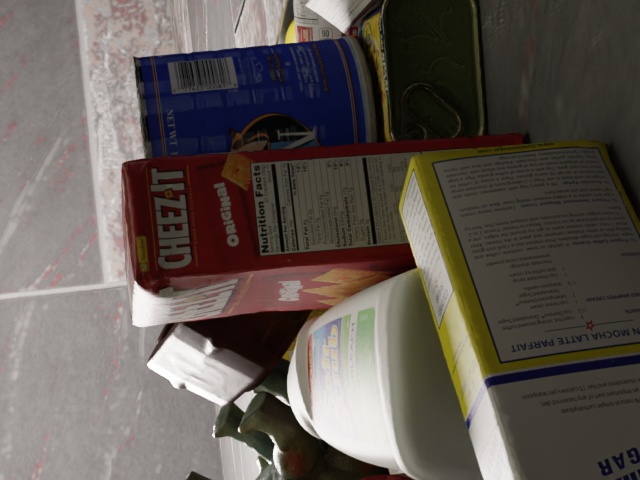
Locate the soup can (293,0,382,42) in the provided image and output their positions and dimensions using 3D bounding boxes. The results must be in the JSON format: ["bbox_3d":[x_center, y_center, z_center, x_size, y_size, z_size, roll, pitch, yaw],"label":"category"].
[{"bbox_3d":[0.014,-0.187,0.805,0.068,0.068,0.102,-124,30,-68],"label":"soup can"}]

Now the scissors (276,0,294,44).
[{"bbox_3d":[-0.015,-0.273,1.030,0.096,0.016,0.202,-85,10,-54],"label":"scissors"}]

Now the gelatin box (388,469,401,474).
[{"bbox_3d":[0.073,0.161,0.784,0.089,0.030,0.073,-109,19,-48],"label":"gelatin box"}]

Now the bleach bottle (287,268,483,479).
[{"bbox_3d":[0.029,0.081,0.586,0.251,0.068,0.102,143,124,-70],"label":"bleach bottle"}]

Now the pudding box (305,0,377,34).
[{"bbox_3d":[0.037,-0.184,0.655,0.090,0.039,0.113,-59,6,-8],"label":"pudding box"}]

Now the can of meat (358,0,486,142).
[{"bbox_3d":[0.059,-0.100,0.654,0.084,0.057,0.102,-159,63,-79],"label":"can of meat"}]

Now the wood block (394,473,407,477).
[{"bbox_3d":[0.072,0.262,0.688,0.090,0.090,0.206,-154,59,-76],"label":"wood block"}]

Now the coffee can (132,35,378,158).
[{"bbox_3d":[-0.043,-0.072,0.680,0.103,0.140,0.103,173,90,-81],"label":"coffee can"}]

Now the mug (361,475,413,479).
[{"bbox_3d":[0.043,0.170,0.578,0.117,0.093,0.081,-58,2,12],"label":"mug"}]

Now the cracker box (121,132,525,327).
[{"bbox_3d":[-0.004,0.001,0.615,0.164,0.213,0.072,127,137,-74],"label":"cracker box"}]

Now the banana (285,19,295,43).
[{"bbox_3d":[-0.003,-0.182,0.983,0.198,0.037,0.069,144,107,-78],"label":"banana"}]

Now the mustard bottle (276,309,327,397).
[{"bbox_3d":[-0.020,0.049,1.019,0.058,0.096,0.191,-141,45,-85],"label":"mustard bottle"}]

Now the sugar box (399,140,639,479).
[{"bbox_3d":[0.098,0.040,0.433,0.048,0.093,0.176,100,161,-55],"label":"sugar box"}]
